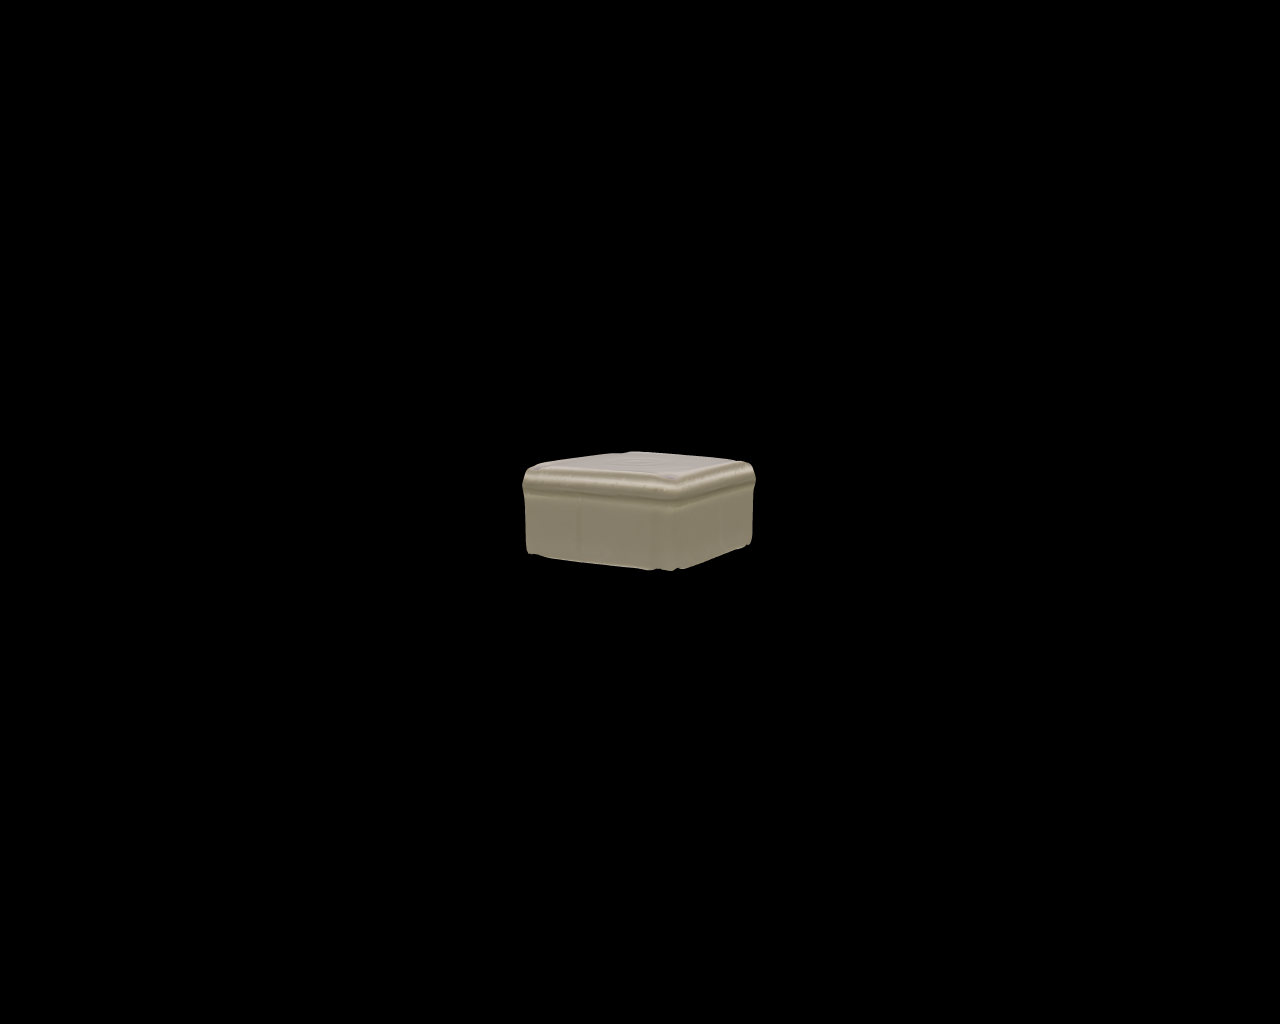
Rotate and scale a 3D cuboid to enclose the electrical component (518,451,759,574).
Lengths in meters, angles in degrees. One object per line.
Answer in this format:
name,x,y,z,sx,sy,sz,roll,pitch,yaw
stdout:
electrical component,0.001,-0.003,0.650,0.109,0.056,0.109,6,11,32
